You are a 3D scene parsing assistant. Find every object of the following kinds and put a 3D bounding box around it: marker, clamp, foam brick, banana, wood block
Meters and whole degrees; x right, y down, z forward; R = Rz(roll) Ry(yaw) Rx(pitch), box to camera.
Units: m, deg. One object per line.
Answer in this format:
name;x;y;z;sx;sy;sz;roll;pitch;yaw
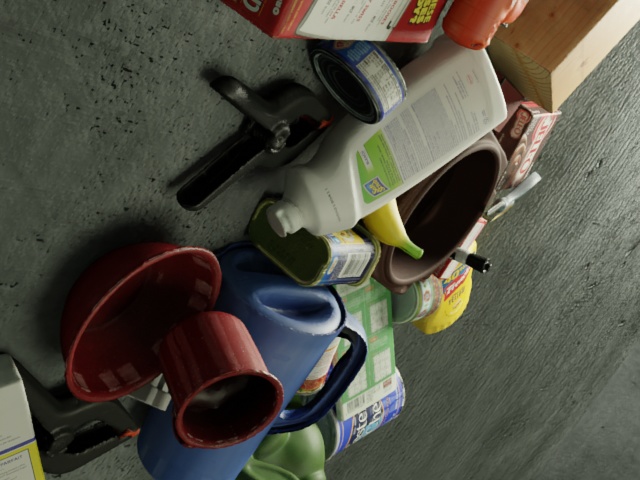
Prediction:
marker;0.145;0.009;1.243;0.020;0.121;0.020;-45;149;-38
clamp;-0.053;-0.083;0.899;0.171;0.039;0.120;-10;137;-55
foam brick;0.179;-0.158;1.159;0.051;0.053;0.078;-55;155;8
banana;0.068;-0.081;1.036;0.069;0.037;0.198;3;90;-22
clamp;-0.245;0.176;0.931;0.165;0.036;0.209;-54;150;10
wood block;0.284;-0.253;1.163;0.206;0.090;0.090;-47;155;-8

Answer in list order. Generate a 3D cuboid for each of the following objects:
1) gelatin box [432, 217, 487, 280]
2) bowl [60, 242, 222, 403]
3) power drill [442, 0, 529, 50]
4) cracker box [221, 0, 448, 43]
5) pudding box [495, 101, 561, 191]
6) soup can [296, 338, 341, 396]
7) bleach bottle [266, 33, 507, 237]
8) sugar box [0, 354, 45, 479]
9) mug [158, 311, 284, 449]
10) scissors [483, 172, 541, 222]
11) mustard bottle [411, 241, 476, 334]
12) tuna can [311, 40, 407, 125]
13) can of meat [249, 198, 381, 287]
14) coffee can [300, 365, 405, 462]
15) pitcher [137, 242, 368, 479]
gelatin box;0.144;-0.008;1.275;0.030;0.073;0.089;5;120;-59
bowl;-0.160;0.057;0.890;0.162;0.055;0.162;-38;152;-25
power drill;0.175;-0.258;0.946;0.184;0.057;0.187;-59;174;17
cracker box;0.039;-0.237;0.809;0.213;0.072;0.164;-14;137;-53
pudding box;0.247;-0.119;1.336;0.089;0.039;0.114;-13;136;-54
soup can;-0.014;0.114;1.188;0.068;0.069;0.102;-24;143;-44
bleach bottle;0.053;-0.088;0.968;0.250;0.068;0.102;-35;112;-21
sugar box;-0.267;0.175;0.830;0.093;0.048;0.176;-18;128;-24
mug;-0.093;0.124;0.902;0.093;0.081;0.117;11;123;-35
scissors;0.232;-0.054;1.286;0.096;0.016;0.201;-41;174;3
mustard bottle;0.162;0.039;1.386;0.096;0.058;0.192;-39;151;-23
tuna can;0.032;-0.140;0.907;0.033;0.086;0.086;-43;153;-12
can of meat;-0.007;0.001;1.014;0.083;0.102;0.057;-1;124;-55
coffee can;0.024;0.204;1.328;0.140;0.103;0.103;-20;141;-47
pitcher;-0.075;0.137;1.038;0.144;0.149;0.243;-10;136;-53
